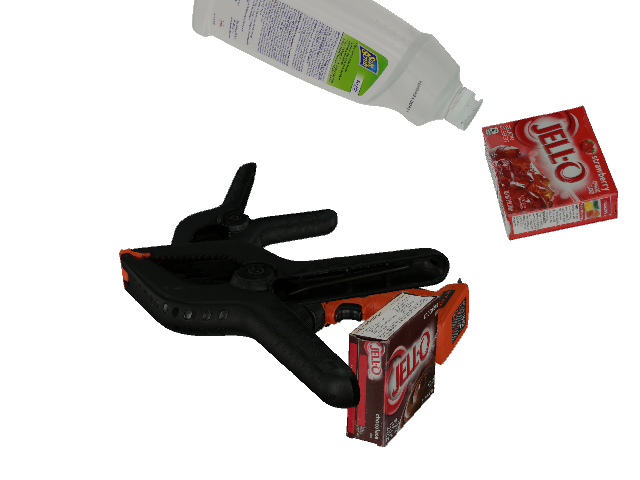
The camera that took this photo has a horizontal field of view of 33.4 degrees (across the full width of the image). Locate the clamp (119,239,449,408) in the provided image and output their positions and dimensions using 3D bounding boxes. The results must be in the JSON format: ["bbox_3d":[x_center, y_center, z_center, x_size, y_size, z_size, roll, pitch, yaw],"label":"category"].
[{"bbox_3d":[-0.030,0.031,0.678,0.210,0.036,0.164,14,30,29],"label":"clamp"}]

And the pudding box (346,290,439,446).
[{"bbox_3d":[0.059,0.100,0.859,0.039,0.090,0.113,10,20,22],"label":"pudding box"}]

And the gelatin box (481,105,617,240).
[{"bbox_3d":[0.153,-0.047,0.721,0.073,0.089,0.030,-11,-43,6],"label":"gelatin box"}]

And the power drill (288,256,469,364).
[{"bbox_3d":[0.051,0.078,1.122,0.188,0.057,0.184,10,28,23],"label":"power drill"}]

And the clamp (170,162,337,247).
[{"bbox_3d":[-0.082,-0.016,0.992,0.171,0.039,0.120,-25,43,-33],"label":"clamp"}]

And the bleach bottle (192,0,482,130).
[{"bbox_3d":[0.016,-0.161,0.885,0.251,0.068,0.103,31,-35,8],"label":"bleach bottle"}]
